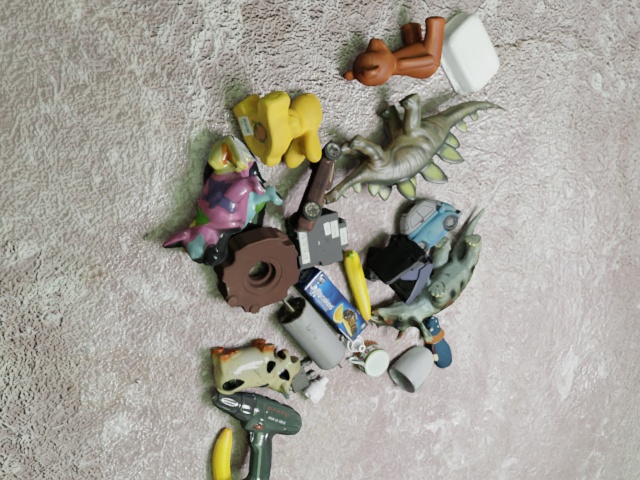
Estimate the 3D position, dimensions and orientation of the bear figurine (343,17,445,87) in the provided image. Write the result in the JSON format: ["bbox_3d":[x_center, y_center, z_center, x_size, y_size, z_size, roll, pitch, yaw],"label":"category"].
[{"bbox_3d":[0.148,-0.382,1.096,0.196,0.120,0.131,-8,104,-23],"label":"bear figurine"}]

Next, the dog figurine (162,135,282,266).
[{"bbox_3d":[-0.196,-0.062,0.985,0.219,0.191,0.108,-36,164,7],"label":"dog figurine"}]

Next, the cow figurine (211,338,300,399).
[{"bbox_3d":[-0.128,0.276,1.129,0.195,0.086,0.127,-4,99,-32],"label":"cow figurine"}]

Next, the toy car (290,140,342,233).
[{"bbox_3d":[-0.004,-0.106,1.064,0.053,0.089,0.202,24,67,-11],"label":"toy car"}]

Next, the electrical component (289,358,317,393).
[{"bbox_3d":[-0.053,0.309,1.217,0.094,0.021,0.063,-27,115,-21],"label":"electrical component"}]

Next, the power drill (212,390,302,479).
[{"bbox_3d":[-0.150,0.432,1.144,0.232,0.086,0.207,20,67,-38],"label":"power drill"}]

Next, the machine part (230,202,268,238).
[{"bbox_3d":[-0.142,-0.037,1.063,0.084,0.039,0.138,20,94,-28],"label":"machine part"}]

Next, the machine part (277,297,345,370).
[{"bbox_3d":[-0.017,0.206,1.176,0.079,0.079,0.243,-43,121,-14],"label":"machine part"}]

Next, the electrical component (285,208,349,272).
[{"bbox_3d":[-0.002,-0.003,1.142,0.134,0.058,0.114,-15,112,-27],"label":"electrical component"}]

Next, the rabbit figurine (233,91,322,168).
[{"bbox_3d":[-0.052,-0.219,1.022,0.173,0.122,0.162,-38,110,-40],"label":"rabbit figurine"}]

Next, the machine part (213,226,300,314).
[{"bbox_3d":[-0.122,0.060,1.068,0.179,0.056,0.179,-15,124,-24],"label":"machine part"}]

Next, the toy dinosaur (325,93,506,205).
[{"bbox_3d":[0.203,-0.204,1.152,0.471,0.105,0.198,-37,104,-10],"label":"toy dinosaur"}]

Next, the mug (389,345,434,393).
[{"bbox_3d":[0.245,0.329,1.364,0.107,0.081,0.109,-42,116,-24],"label":"mug"}]

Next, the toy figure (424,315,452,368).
[{"bbox_3d":[0.299,0.261,1.389,0.058,0.064,0.154,-17,111,16],"label":"toy figure"}]

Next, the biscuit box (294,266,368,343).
[{"bbox_3d":[0.023,0.141,1.192,0.059,0.063,0.202,-47,121,-12],"label":"biscuit box"}]

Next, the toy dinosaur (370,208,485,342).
[{"bbox_3d":[0.303,0.100,1.318,0.405,0.131,0.192,-37,144,-28],"label":"toy dinosaur"}]

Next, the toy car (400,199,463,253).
[{"bbox_3d":[0.242,-0.042,1.258,0.161,0.109,0.103,-40,97,-2],"label":"toy car"}]

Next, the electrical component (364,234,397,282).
[{"bbox_3d":[0.149,0.041,1.247,0.075,0.048,0.119,11,97,-32],"label":"electrical component"}]

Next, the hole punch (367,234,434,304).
[{"bbox_3d":[0.184,0.064,1.173,0.116,0.142,0.092,-38,119,0],"label":"hole punch"}]
